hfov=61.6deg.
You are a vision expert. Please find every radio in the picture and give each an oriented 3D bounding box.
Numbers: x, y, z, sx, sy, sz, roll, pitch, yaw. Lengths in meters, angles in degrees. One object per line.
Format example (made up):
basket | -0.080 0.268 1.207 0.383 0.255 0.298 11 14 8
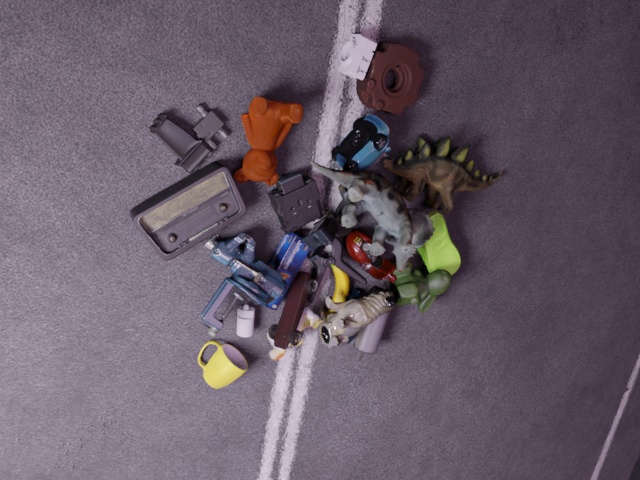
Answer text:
radio | -0.288 -0.063 1.193 0.230 0.073 0.131 -32 121 -12

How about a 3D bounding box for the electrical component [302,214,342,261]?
electrical component | -0.003 -0.004 1.302 0.047 0.075 0.119 49 48 -13

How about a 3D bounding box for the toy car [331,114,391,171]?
toy car | 0.112 -0.219 1.326 0.161 0.109 0.102 -49 141 7

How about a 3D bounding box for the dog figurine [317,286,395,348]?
dog figurine | 0.102 0.210 1.442 0.190 0.121 0.172 -8 150 -29

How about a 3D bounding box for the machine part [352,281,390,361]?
machine part | 0.151 0.232 1.537 0.079 0.079 0.243 8 104 -30

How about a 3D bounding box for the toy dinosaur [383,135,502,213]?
toy dinosaur | 0.338 -0.176 1.459 0.471 0.105 0.198 10 100 -40

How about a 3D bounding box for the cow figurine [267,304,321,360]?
cow figurine | -0.084 0.233 1.412 0.167 0.098 0.068 -43 160 -1

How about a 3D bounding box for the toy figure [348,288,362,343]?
toy figure | 0.089 0.213 1.511 0.064 0.058 0.154 -8 117 -65

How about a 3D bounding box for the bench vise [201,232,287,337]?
bench vise | -0.205 0.108 1.255 0.223 0.129 0.240 37 79 -19

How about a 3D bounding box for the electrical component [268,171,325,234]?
electrical component | -0.059 -0.096 1.309 0.115 0.058 0.134 -29 120 -17

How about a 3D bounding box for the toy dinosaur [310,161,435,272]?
toy dinosaur | 0.144 -0.085 1.299 0.131 0.192 0.404 -24 115 34

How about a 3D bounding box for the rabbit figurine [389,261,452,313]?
rabbit figurine | 0.292 0.139 1.530 0.170 0.121 0.158 -8 137 -4

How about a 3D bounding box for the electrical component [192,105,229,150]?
electrical component | -0.246 -0.247 1.173 0.063 0.021 0.094 -45 123 -4

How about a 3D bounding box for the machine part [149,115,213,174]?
machine part | -0.302 -0.207 1.149 0.084 0.039 0.138 -41 124 4

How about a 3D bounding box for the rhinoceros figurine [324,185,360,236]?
rhinoceros figurine | 0.095 -0.094 1.380 0.112 0.073 0.190 37 90 -32

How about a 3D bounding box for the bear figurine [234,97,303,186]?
bear figurine | -0.122 -0.213 1.192 0.120 0.132 0.195 8 99 -22

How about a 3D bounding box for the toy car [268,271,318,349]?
toy car | -0.066 0.177 1.362 0.053 0.089 0.202 34 68 -52

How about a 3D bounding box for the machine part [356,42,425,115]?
machine part | 0.175 -0.394 1.315 0.179 0.056 0.179 -10 113 -25

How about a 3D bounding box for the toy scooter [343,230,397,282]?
toy scooter | 0.143 0.053 1.427 0.075 0.135 0.183 -43 121 -5

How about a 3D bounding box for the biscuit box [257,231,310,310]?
biscuit box | -0.096 0.074 1.355 0.062 0.059 0.202 26 96 -33
